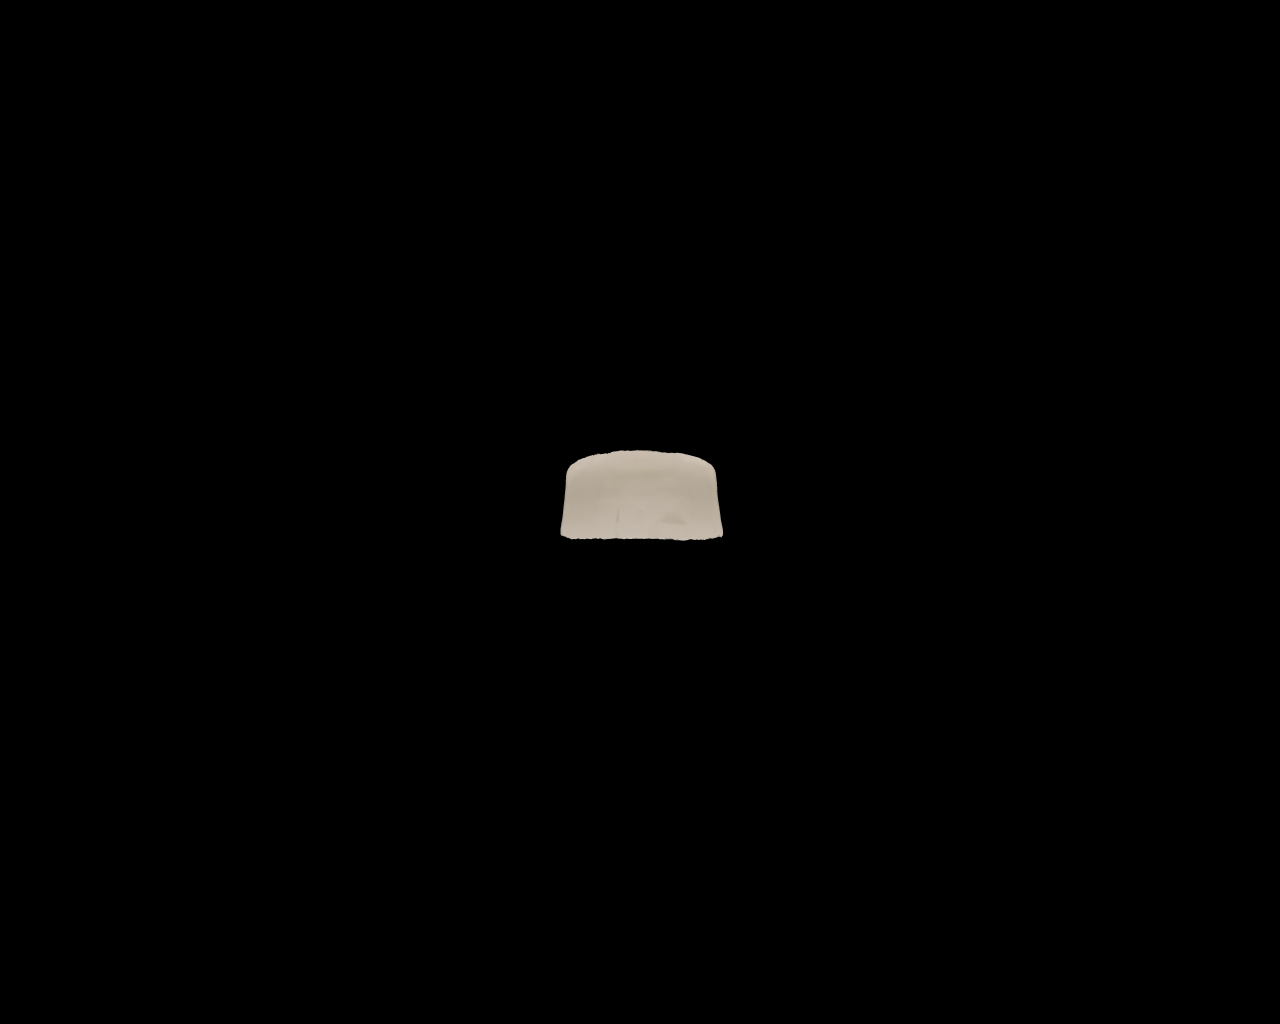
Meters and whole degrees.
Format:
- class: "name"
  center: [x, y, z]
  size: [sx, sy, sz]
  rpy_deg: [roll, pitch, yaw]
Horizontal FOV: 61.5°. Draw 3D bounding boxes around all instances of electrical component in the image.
- class: "electrical component"
  center: [0.001, -0.003, 0.650]
  size: [0.099, 0.064, 0.099]
  rpy_deg: [0, -12, 0]
